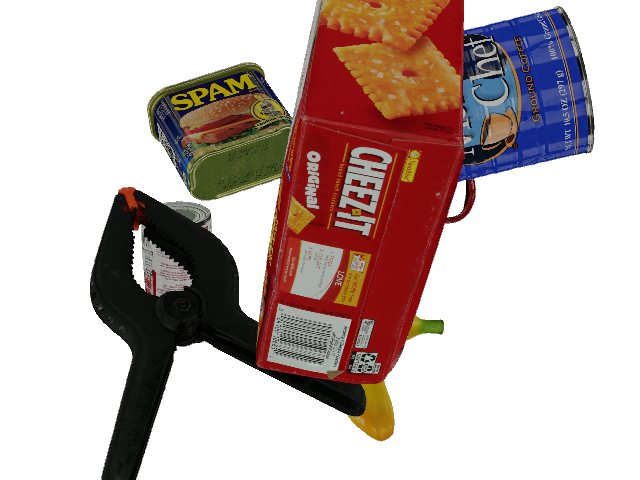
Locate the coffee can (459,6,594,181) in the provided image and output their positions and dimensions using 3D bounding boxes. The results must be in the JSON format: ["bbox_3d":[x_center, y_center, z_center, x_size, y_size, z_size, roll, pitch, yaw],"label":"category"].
[{"bbox_3d":[0.105,-0.094,0.735,0.140,0.103,0.103,-13,-1,5],"label":"coffee can"}]

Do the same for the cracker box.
[{"bbox_3d":[0.024,-0.062,0.524,0.072,0.213,0.164,10,-43,-1],"label":"cracker box"}]

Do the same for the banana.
[{"bbox_3d":[0.044,0.090,0.816,0.070,0.037,0.197,7,22,16],"label":"banana"}]

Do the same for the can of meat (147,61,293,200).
[{"bbox_3d":[-0.073,-0.085,0.840,0.102,0.084,0.057,-20,-39,-17],"label":"can of meat"}]

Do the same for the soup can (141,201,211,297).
[{"bbox_3d":[-0.139,0.021,1.041,0.068,0.102,0.068,0,23,0],"label":"soup can"}]

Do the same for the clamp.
[{"bbox_3d":[-0.075,0.051,0.666,0.164,0.210,0.036,-11,-33,-18],"label":"clamp"}]

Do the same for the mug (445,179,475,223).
[{"bbox_3d":[0.089,-0.047,1.008,0.117,0.081,0.093,7,12,17],"label":"mug"}]
